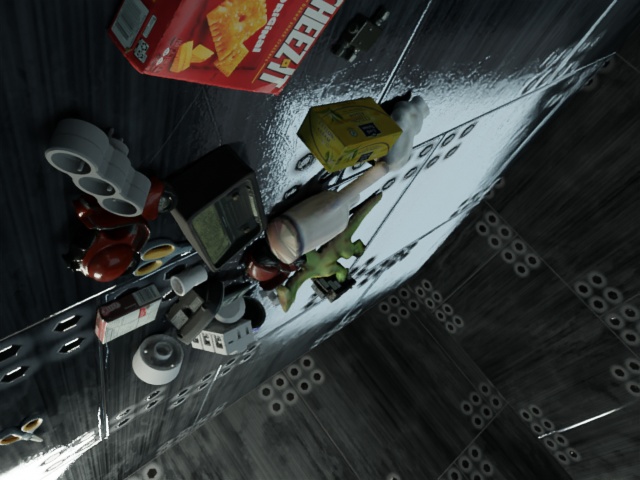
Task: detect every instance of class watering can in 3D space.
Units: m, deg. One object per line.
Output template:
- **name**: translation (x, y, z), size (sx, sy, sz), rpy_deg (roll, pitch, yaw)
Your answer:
- **watering can**: translation (0.003, -0.055, 1.099), size (0.227, 0.104, 0.342), rpy_deg (-31, 173, -27)

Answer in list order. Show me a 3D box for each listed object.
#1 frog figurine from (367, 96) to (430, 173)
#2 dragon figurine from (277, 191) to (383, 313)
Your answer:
- **frog figurine**: translation (0.163, -0.213, 1.050), size (0.160, 0.125, 0.134), rpy_deg (-25, 142, -7)
- **dragon figurine**: translation (0.015, 0.016, 1.382), size (0.409, 0.123, 0.241), rpy_deg (-59, 155, 5)
